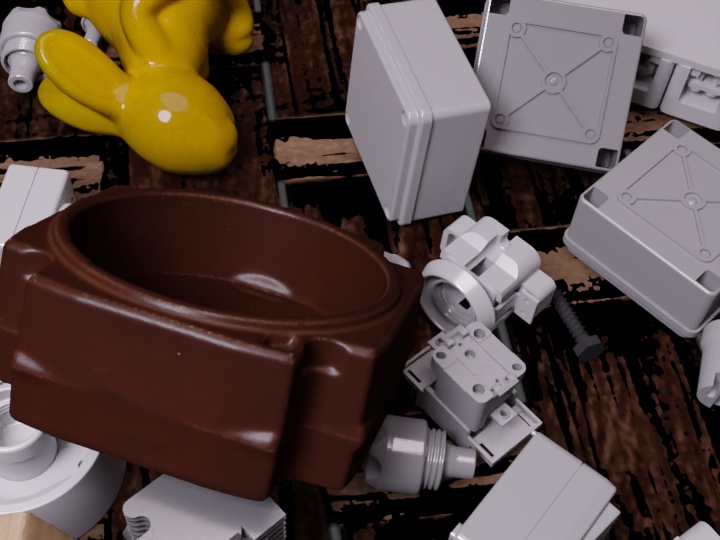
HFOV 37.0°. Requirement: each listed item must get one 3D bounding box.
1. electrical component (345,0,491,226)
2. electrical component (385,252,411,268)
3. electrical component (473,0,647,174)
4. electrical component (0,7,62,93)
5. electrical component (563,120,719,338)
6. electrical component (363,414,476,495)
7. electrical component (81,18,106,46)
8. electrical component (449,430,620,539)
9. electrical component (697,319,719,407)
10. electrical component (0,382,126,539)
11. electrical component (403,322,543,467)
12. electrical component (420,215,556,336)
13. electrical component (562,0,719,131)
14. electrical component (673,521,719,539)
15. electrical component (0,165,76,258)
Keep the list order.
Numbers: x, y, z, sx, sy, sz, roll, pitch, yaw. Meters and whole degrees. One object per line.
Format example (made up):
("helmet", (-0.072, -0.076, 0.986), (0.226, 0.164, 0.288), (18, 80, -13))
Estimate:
("electrical component", (0.036, -0.106, 0.720), (0.056, 0.108, 0.108), (-12, 56, -15))
("electrical component", (0.000, 0.000, 0.687), (0.061, 0.035, 0.035), (21, 56, 15))
("electrical component", (0.131, -0.128, 0.740), (0.109, 0.056, 0.108), (10, 97, 5))
("electrical component", (-0.240, -0.157, 0.778), (0.043, 0.043, 0.062), (2, 56, -2))
("electrical component", (0.211, -0.029, 0.708), (0.109, 0.056, 0.109), (-38, 65, -26))
("electrical component", (0.034, 0.106, 0.608), (0.062, 0.043, 0.043), (8, 54, 0))
("electrical component", (-0.194, -0.191, 0.812), (0.035, 0.035, 0.061), (10, 58, 4))
("electrical component", (0.088, 0.147, 0.571), (0.061, 0.061, 0.096), (34, 59, 19))
("electrical component", (0.227, 0.059, 0.657), (0.040, 0.040, 0.046), (16, 61, 8))
("electrical component", (-0.187, 0.095, 0.591), (0.108, 0.060, 0.108), (2, 54, -3))
("electrical component", (0.065, 0.068, 0.625), (0.042, 0.063, 0.081), (-35, 64, -24))
("electrical component", (0.073, 0.009, 0.672), (0.078, 0.058, 0.057), (39, 58, 22))
("electrical component", (0.216, -0.172, 0.807), (0.150, 0.061, 0.089), (21, 56, 11))
("electrical component", (0.182, 0.179, 0.557), (0.057, 0.058, 0.078), (-28, 61, -25))
("electrical component", (-0.190, -0.024, 0.684), (0.077, 0.047, 0.065), (7, 54, 1))
